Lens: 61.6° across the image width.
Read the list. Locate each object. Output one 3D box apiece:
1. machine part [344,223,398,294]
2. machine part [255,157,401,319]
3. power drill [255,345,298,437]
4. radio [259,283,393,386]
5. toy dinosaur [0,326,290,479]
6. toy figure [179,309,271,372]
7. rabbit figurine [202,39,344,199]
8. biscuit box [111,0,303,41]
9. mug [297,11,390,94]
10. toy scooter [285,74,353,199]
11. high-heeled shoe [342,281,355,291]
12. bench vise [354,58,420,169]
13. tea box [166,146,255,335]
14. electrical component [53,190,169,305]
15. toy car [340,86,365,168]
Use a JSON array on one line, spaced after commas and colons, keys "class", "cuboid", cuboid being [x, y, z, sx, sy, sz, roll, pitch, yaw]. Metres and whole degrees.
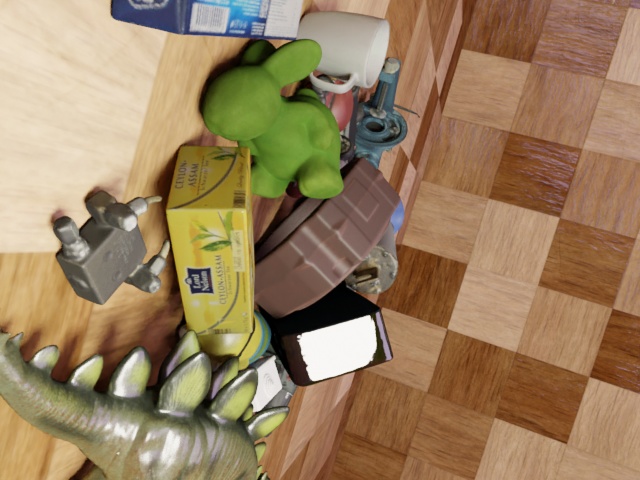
[{"class": "machine part", "cuboid": [0.076, 0.015, 0.800, 0.243, 0.079, 0.079, -73, 176, -72]}, {"class": "machine part", "cuboid": [-0.001, -0.002, 0.701, 0.201, 0.087, 0.201, -33, -165, 45]}, {"class": "power drill", "cuboid": [-0.067, 0.214, 0.937, 0.207, 0.086, 0.232, 81, 28, -53]}, {"class": "radio", "cuboid": [-0.004, 0.119, 0.748, 0.230, 0.131, 0.073, -162, -122, -74]}, {"class": "toy dinosaur", "cuboid": [-0.142, 0.185, 0.492, 0.198, 0.105, 0.470, -58, 148, -14]}, {"class": "toy figure", "cuboid": [-0.107, 0.112, 0.655, 0.089, 0.082, 0.180, -68, 164, -4]}, {"class": "rabbit figurine", "cuboid": [-0.044, -0.128, 0.550, 0.170, 0.121, 0.159, 23, 81, -61]}, {"class": "biscuit box", "cuboid": [-0.078, -0.197, 0.432, 0.203, 0.063, 0.059, -42, 147, -63]}, {"class": "mug", "cuboid": [0.019, -0.232, 0.669, 0.109, 0.107, 0.080, -64, 163, -13]}, {"class": "toy scooter", "cuboid": [-0.013, -0.144, 0.720, 0.135, 0.075, 0.183, -9, 120, -77]}, {"class": "high-heeled shoe", "cuboid": [0.008, 0.092, 0.903, 0.145, 0.086, 0.248, -23, 102, -36]}, {"class": "bench vise", "cuboid": [0.111, -0.241, 0.988, 0.240, 0.129, 0.224, 101, 15, -53]}, {"class": "tea box", "cuboid": [-0.099, 0.005, 0.520, 0.098, 0.068, 0.169, -96, -173, -48]}, {"class": "electrical component", "cuboid": [-0.155, 0.007, 0.415, 0.078, 0.045, 0.102, -61, 162, -44]}, {"class": "toy car", "cuboid": [0.036, -0.175, 0.857, 0.073, 0.056, 0.202, 64, 29, -61]}]
